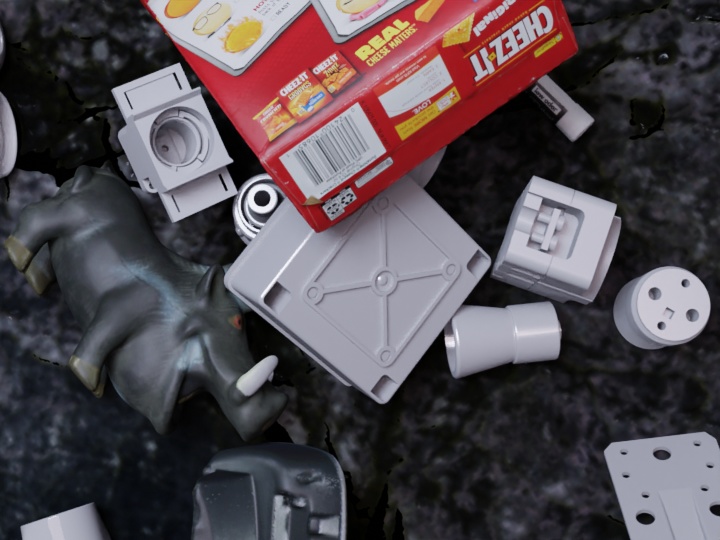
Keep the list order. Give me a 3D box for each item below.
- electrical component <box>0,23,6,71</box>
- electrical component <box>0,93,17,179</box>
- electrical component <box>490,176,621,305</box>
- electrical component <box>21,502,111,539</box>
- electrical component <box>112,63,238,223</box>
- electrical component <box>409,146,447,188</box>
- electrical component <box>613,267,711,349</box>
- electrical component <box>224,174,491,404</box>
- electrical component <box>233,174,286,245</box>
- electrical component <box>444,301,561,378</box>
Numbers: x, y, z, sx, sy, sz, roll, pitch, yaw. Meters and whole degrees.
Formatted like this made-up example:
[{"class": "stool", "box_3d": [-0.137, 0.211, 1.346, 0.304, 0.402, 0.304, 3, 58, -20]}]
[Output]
[{"class": "electrical component", "box_3d": [-0.254, -0.140, 0.662, 0.062, 0.048, 0.048, -5, 83, 8]}, {"class": "electrical component", "box_3d": [-0.244, -0.080, 0.647, 0.057, 0.058, 0.078, -3, 83, 4]}, {"class": "electrical component", "box_3d": [0.112, -0.014, 0.613, 0.056, 0.089, 0.050, 20, 84, 4]}, {"class": "electrical component", "box_3d": [-0.181, 0.183, 0.620, 0.079, 0.044, 0.077, -18, 83, 0]}, {"class": "electrical component", "box_3d": [-0.109, -0.071, 0.619, 0.042, 0.064, 0.081, -26, 99, -23]}, {"class": "electrical component", "box_3d": [0.020, -0.078, 0.646, 0.055, 0.048, 0.066, 29, 84, 12]}, {"class": "electrical component", "box_3d": [0.175, 0.022, 0.624, 0.045, 0.055, 0.045, 0, 83, 2]}, {"class": "electrical component", "box_3d": [0.000, 0.000, 0.605, 0.109, 0.056, 0.108, 42, 81, -30]}, {"class": "electrical component", "box_3d": [-0.054, -0.036, 0.634, 0.048, 0.062, 0.048, 0, 83, 2]}, {"class": "electrical component", "box_3d": [0.085, 0.039, 0.633, 0.065, 0.044, 0.044, -6, 83, -4]}]
